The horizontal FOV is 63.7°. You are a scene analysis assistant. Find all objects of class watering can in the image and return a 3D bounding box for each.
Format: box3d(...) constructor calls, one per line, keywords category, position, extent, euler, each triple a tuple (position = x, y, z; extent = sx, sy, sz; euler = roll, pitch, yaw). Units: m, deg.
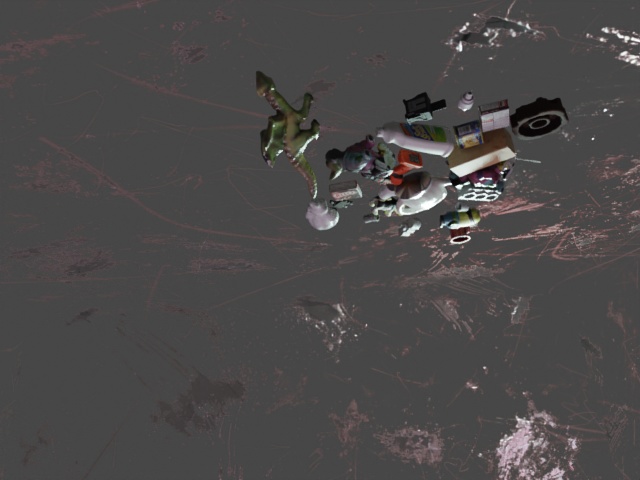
box3d(category="watering can", position=(0.436, -0.205, 2.011), extent=(0.344, 0.106, 0.222), euler=(-30, 148, 23))

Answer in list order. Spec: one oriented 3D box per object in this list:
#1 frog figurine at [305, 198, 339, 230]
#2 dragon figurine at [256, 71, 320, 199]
box3d(category="frog figurine", position=(0.007, -0.108, 2.142), extent=(0.137, 0.123, 0.158), euler=(12, 172, 10))
box3d(category="dragon figurine", position=(-0.100, -0.275, 1.453), extent=(0.122, 0.405, 0.247), euler=(-1, -159, 33))
